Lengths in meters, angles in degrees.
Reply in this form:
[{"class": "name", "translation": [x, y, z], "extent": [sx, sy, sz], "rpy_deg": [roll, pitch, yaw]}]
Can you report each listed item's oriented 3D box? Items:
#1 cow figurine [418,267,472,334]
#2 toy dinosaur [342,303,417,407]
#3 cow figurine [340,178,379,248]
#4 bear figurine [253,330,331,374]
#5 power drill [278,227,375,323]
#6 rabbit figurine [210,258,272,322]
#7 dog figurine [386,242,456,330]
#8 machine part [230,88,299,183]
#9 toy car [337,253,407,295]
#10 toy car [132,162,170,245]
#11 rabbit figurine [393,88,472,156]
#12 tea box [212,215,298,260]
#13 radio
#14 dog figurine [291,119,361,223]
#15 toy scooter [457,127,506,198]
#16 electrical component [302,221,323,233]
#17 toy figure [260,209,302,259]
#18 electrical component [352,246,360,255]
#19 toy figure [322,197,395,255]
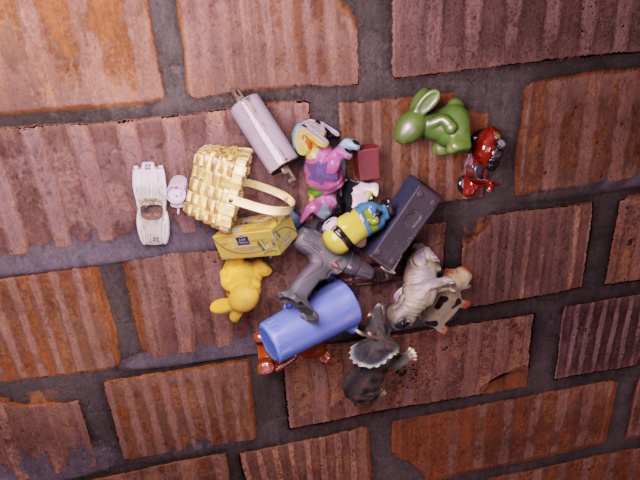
[{"class": "cow figurine", "translation": [0.345, 0.154, 1.479], "extent": [0.127, 0.086, 0.195], "rpy_deg": [27, 106, -28]}, {"class": "toy dinosaur", "translation": [0.125, 0.363, 1.454], "extent": [0.192, 0.131, 0.404], "rpy_deg": [-5, 129, -39]}, {"class": "cow figurine", "translation": [0.086, -0.065, 1.326], "extent": [0.098, 0.068, 0.167], "rpy_deg": [8, 101, -4]}, {"class": "bear figurine", "translation": [-0.070, 0.286, 1.425], "extent": [0.196, 0.132, 0.120], "rpy_deg": [-6, 80, -2]}, {"class": "power drill", "translation": [0.010, 0.093, 1.287], "extent": [0.232, 0.086, 0.207], "rpy_deg": [38, 71, -17]}, {"class": "rabbit figurine", "translation": [-0.198, 0.119, 1.301], "extent": [0.121, 0.173, 0.162], "rpy_deg": [33, 99, -27]}, {"class": "dog figurine", "translation": [0.230, 0.118, 1.375], "extent": [0.190, 0.172, 0.121], "rpy_deg": [-32, 146, 2]}, {"class": "machine part", "translation": [-0.122, -0.230, 1.179], "extent": [0.079, 0.079, 0.243], "rpy_deg": [-34, 90, 4]}, {"class": "toy car", "translation": [0.147, 0.092, 1.426], "extent": [0.202, 0.053, 0.089], "rpy_deg": [-11, 119, -8]}, {"class": "toy car", "translation": [-0.387, -0.082, 1.235], "extent": [0.073, 0.056, 0.201], "rpy_deg": [-2, 114, -11]}, {"class": "rabbit figurine", "translation": [0.257, -0.270, 1.249], "extent": [0.170, 0.121, 0.159], "rpy_deg": [-4, 108, -12]}, {"class": "tea box", "translation": [-0.151, -0.009, 1.252], "extent": [0.170, 0.098, 0.068], "rpy_deg": [-4, 118, 30]}, {"class": "radio", "translation": [0.197, -0.042, 1.319], "extent": [0.073, 0.131, 0.229], "rpy_deg": [31, 99, -11]}, {"class": "dog figurine", "translation": [-0.010, -0.149, 1.255], "extent": [0.191, 0.108, 0.219], "rpy_deg": [28, 118, -1]}, {"class": "toy scooter", "translation": [0.405, -0.181, 1.311], "extent": [0.075, 0.135, 0.183], "rpy_deg": [13, 109, -15]}, {"class": "electrical component", "translation": [-0.003, -0.004, 1.353], "extent": [0.119, 0.048, 0.074], "rpy_deg": [22, 107, -19]}, {"class": "toy figure", "translation": [-0.106, -0.012, 1.327], "extent": [0.064, 0.058, 0.154], "rpy_deg": [46, 103, 14]}, {"class": "electrical component", "translation": [0.073, 0.030, 1.398], "extent": [0.063, 0.021, 0.094], "rpy_deg": [19, 108, -19]}, {"class": "toy figure", "translation": [0.089, -0.034, 1.249], "extent": [0.180, 0.089, 0.082], "rpy_deg": [-24, 153, -6]}]
